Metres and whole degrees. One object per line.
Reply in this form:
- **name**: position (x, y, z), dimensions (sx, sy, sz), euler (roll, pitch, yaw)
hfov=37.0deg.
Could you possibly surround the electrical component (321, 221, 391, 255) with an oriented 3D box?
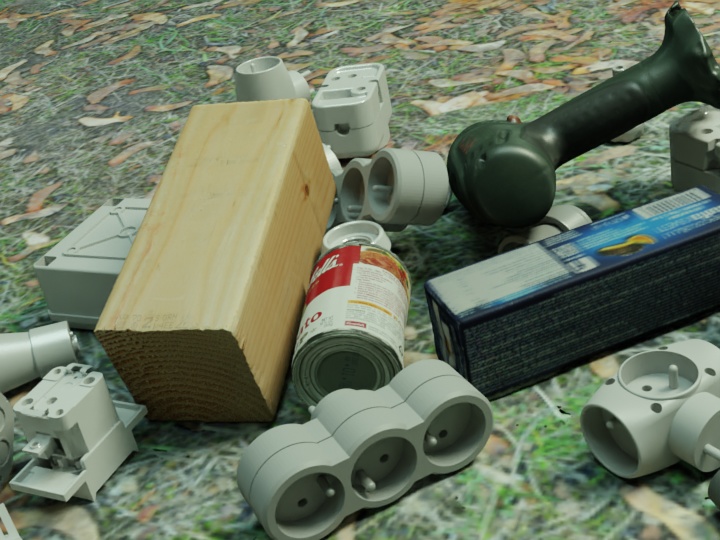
- **electrical component**: position (0.000, 0.000, 0.736), dimensions (0.048, 0.055, 0.066), euler (-33, 36, -31)

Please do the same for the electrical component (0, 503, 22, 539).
- **electrical component**: position (-0.209, 0.173, 0.505), dimensions (0.121, 0.078, 0.063), euler (-26, 4, -23)

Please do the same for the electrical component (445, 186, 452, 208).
- **electrical component**: position (0.046, -0.067, 0.851), dimensions (0.040, 0.040, 0.046), euler (-19, 26, -12)

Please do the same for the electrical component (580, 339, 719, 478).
- **electrical component**: position (0.169, 0.078, 0.555), dimensions (0.077, 0.044, 0.079), euler (-27, 33, -24)

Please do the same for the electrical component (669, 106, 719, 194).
- **electrical component**: position (0.268, -0.072, 0.759), dimensions (0.054, 0.059, 0.095), euler (-26, 33, -22)

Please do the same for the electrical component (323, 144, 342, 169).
- **electrical component**: position (-0.059, -0.093, 0.918), dimensions (0.074, 0.052, 0.138), euler (-30, 34, -31)

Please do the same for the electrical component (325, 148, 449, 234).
- **electrical component**: position (0.027, -0.053, 0.786), dimensions (0.074, 0.052, 0.138), euler (2, -5, -27)

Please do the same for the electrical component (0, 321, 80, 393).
- **electrical component**: position (-0.226, 0.058, 0.735), dimensions (0.065, 0.044, 0.044), euler (-14, 30, -13)

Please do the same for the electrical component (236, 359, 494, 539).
- **electrical component**: position (-0.004, 0.089, 0.590), dimensions (0.138, 0.052, 0.074), euler (-23, 32, -18)

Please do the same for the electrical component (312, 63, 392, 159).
- **electrical component**: position (-0.005, -0.141, 0.973), dimensions (0.054, 0.059, 0.095), euler (-3, 31, 15)

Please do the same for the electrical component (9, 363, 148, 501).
- **electrical component**: position (-0.168, 0.094, 0.631), dimensions (0.042, 0.063, 0.081), euler (6, 34, 26)

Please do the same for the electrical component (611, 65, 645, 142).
- **electrical component**: position (0.216, -0.138, 0.886), dimensions (0.035, 0.061, 0.035), euler (-9, 30, 5)

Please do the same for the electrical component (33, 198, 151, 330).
- **electrical component**: position (-0.166, -0.005, 0.804), dimensions (0.109, 0.056, 0.108), euler (4, 34, 25)

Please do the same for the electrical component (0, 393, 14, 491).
- **electrical component**: position (-0.244, 0.103, 0.628), dimensions (0.051, 0.080, 0.080), euler (5, 34, 18)

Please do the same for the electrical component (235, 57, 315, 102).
- **electrical component**: position (-0.074, -0.165, 1.020), dimensions (0.079, 0.077, 0.043), euler (-33, 36, -33)

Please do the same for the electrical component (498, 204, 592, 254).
- **electrical component**: position (0.128, -0.015, 0.726), dimensions (0.055, 0.045, 0.045), euler (-32, 36, -31)
